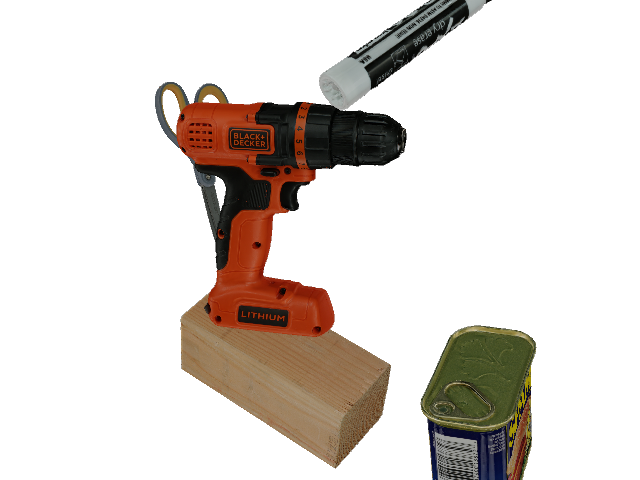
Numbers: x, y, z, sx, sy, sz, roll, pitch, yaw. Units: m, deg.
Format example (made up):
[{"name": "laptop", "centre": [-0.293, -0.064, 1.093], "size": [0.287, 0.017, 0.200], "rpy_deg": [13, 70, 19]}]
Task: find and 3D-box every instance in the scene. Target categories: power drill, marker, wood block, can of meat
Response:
[{"name": "power drill", "centre": [-0.024, -0.019, 0.863], "size": [0.184, 0.188, 0.057], "rpy_deg": [5, 16, 14]}, {"name": "marker", "centre": [0.049, -0.099, 0.492], "size": [0.121, 0.020, 0.020], "rpy_deg": [-38, 16, -21]}, {"name": "wood block", "centre": [-0.039, 0.133, 1.120], "size": [0.206, 0.090, 0.090], "rpy_deg": [29, 48, 23]}, {"name": "can of meat", "centre": [0.104, 0.118, 0.683], "size": [0.057, 0.084, 0.102], "rpy_deg": [5, 31, 21]}]

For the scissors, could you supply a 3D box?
[{"name": "scissors", "centre": [-0.113, -0.082, 1.150], "size": [0.096, 0.202, 0.016], "rpy_deg": [-34, 13, -35]}]
